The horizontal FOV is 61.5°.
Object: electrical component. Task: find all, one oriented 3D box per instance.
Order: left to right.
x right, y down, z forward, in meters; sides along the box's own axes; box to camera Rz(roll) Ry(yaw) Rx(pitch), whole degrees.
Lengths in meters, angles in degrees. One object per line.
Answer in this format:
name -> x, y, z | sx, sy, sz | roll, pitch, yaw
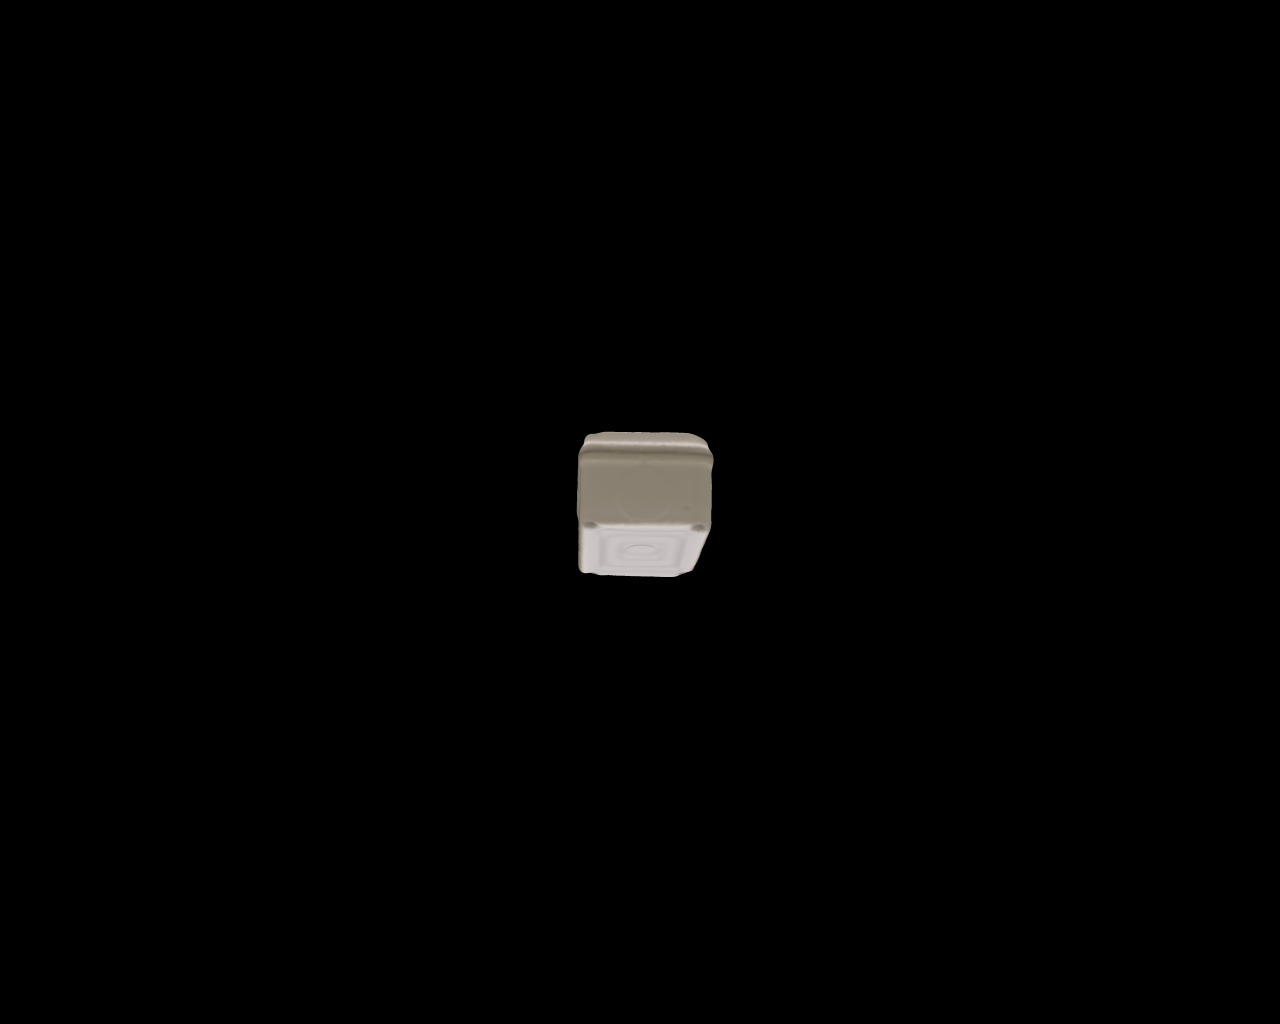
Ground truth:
electrical component -> 0.001, -0.003, 0.650 | 0.078, 0.057, 0.113 | 1, -19, -3
